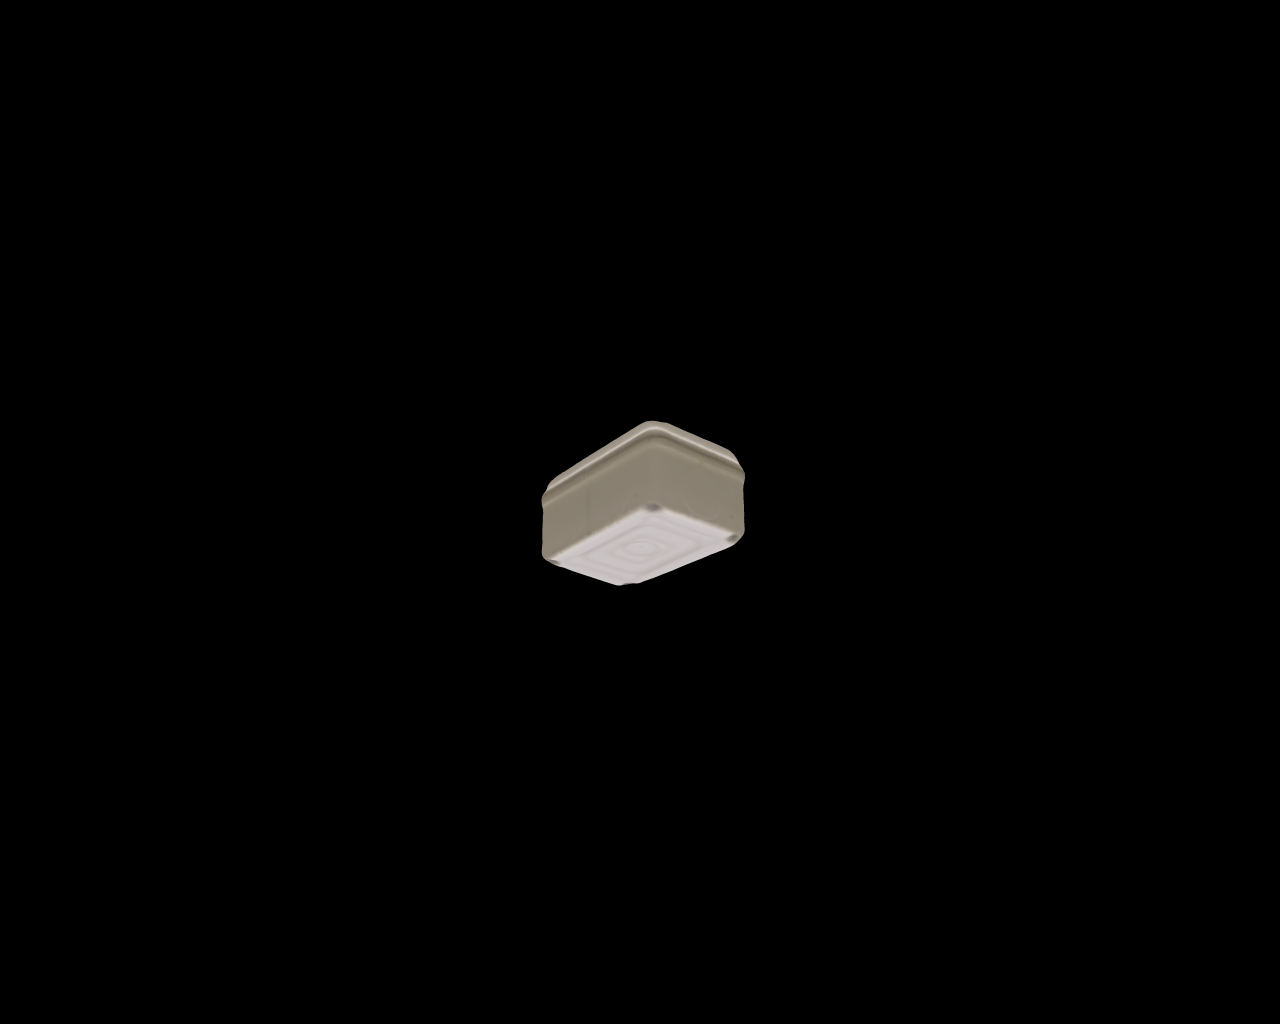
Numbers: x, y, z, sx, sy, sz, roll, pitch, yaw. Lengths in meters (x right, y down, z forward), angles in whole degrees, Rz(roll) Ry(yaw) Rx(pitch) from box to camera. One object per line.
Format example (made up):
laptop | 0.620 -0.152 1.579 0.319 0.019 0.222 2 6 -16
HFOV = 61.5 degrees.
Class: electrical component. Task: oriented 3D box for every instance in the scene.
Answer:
electrical component | 0.001 -0.003 0.650 0.078 0.057 0.113 21 -33 -36
